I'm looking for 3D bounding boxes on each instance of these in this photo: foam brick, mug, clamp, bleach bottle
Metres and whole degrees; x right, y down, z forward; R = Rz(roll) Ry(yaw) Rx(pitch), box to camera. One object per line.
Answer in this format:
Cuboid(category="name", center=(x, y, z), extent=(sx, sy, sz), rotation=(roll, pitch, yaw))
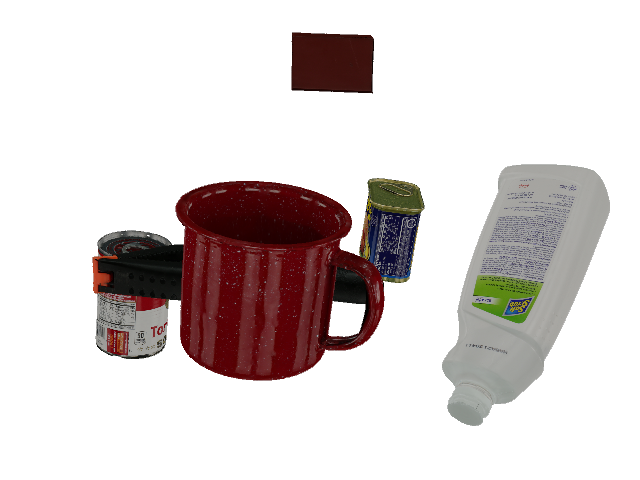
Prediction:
Cuboid(category="foam brick", center=(0.011, -0.167, 1.004), extent=(0.078, 0.051, 0.053), rotation=(2, 15, 0))
Cuboid(category="mug", center=(-0.022, 0.024, 0.570), extent=(0.117, 0.081, 0.093), rotation=(13, 24, 16))
Cuboid(category="clamp", center=(-0.063, 0.023, 0.807), extent=(0.209, 0.036, 0.165), rotation=(-4, 12, -21))
Cuboid(category="bleach bottle", center=(0.157, 0.043, 0.882), extent=(0.103, 0.250, 0.068), rotation=(3, -43, 36))

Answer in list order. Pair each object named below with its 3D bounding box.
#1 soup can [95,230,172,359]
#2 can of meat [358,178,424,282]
Cuboid(category="soup can", center=(-0.174, 0.050, 0.990), extent=(0.068, 0.102, 0.068), rotation=(6, 21, -2))
Cuboid(category="can of meat", center=(0.073, -0.011, 1.137), extent=(0.057, 0.084, 0.102), rotation=(7, 19, -2))
